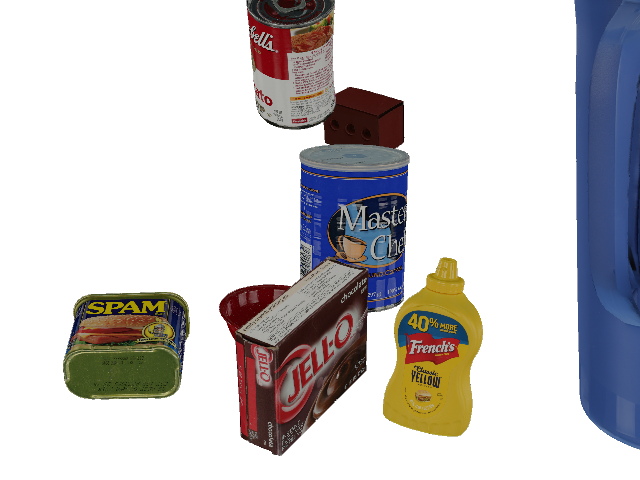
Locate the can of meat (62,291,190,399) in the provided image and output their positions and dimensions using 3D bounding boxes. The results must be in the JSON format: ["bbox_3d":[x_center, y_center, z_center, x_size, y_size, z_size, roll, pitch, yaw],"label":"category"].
[{"bbox_3d":[-0.165,0.090,0.913,0.102,0.057,0.084,-1,29,-2],"label":"can of meat"}]

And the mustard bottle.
[{"bbox_3d":[0.127,0.113,1.169,0.096,0.192,0.058,12,14,22],"label":"mustard bottle"}]

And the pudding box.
[{"bbox_3d":[-0.010,0.076,0.722,0.039,0.090,0.113,19,36,26],"label":"pudding box"}]

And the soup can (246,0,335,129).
[{"bbox_3d":[-0.021,-0.148,0.846,0.068,0.068,0.102,0,-44,2],"label":"soup can"}]

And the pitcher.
[{"bbox_3d":[0.184,-0.015,0.532,0.149,0.243,0.145,-4,19,-5],"label":"pitcher"}]

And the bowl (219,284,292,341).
[{"bbox_3d":[-0.049,0.113,1.352,0.162,0.055,0.162,6,22,-3],"label":"bowl"}]

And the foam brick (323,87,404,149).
[{"bbox_3d":[0.048,-0.131,1.183,0.078,0.053,0.051,20,38,34],"label":"foam brick"}]

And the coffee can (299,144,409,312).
[{"bbox_3d":[0.031,-0.014,1.011,0.103,0.140,0.103,1,15,0],"label":"coffee can"}]
